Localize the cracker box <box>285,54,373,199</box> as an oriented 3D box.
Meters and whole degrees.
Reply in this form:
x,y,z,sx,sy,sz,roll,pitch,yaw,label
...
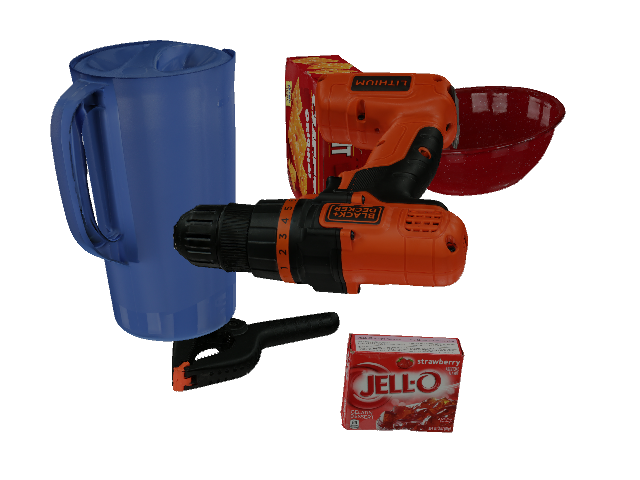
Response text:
x,y,z,sx,sy,sz,roll,pitch,yaw,label
0.011,-0.103,1.146,0.072,0.164,0.214,-4,18,-9,cracker box

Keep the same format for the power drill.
x,y,z,sx,sy,sz,roll,pitch,yaw,label
0.013,-0.040,0.704,0.184,0.057,0.187,5,42,13,power drill

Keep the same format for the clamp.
x,y,z,sx,sy,sz,roll,pitch,yaw,label
-0.084,0.104,1.149,0.165,0.036,0.209,14,29,18,clamp

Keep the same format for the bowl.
x,y,z,sx,sy,sz,roll,pitch,yaw,label
0.128,-0.081,0.909,0.162,0.055,0.162,-8,25,4,bowl

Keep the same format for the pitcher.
x,y,z,sx,sy,sz,roll,pitch,yaw,label
-0.138,-0.039,0.894,0.149,0.243,0.145,-5,23,-9,pitcher

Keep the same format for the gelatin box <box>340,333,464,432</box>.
x,y,z,sx,sy,sz,roll,pitch,yaw,label
0.063,0.112,0.833,0.089,0.073,0.030,2,26,-3,gelatin box
